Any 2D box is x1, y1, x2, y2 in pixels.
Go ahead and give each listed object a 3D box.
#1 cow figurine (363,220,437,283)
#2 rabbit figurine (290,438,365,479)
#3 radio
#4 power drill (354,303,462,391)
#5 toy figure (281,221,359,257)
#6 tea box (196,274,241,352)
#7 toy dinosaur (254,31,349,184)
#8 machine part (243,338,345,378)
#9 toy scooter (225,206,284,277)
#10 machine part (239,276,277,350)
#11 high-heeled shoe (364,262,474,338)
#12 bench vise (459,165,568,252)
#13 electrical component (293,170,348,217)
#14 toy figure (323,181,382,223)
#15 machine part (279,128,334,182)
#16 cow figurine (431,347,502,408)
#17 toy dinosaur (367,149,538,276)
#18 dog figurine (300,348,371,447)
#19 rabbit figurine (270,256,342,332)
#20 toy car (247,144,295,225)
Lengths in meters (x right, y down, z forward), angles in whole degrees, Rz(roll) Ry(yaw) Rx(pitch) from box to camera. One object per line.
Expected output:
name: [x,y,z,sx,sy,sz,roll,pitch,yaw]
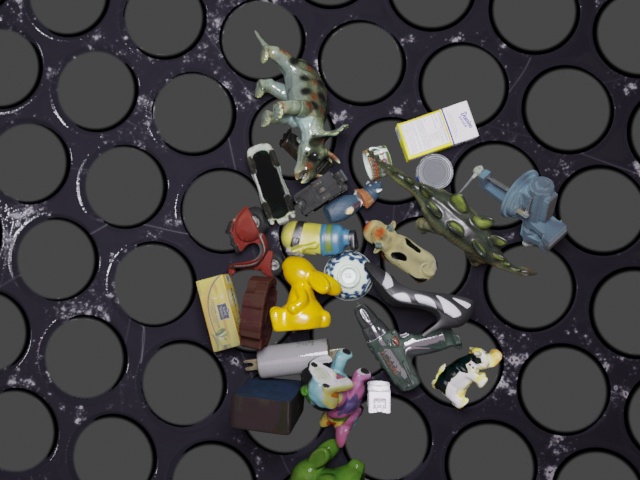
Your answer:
cow figurine: [0.183,0.025,1.238,0.195,0.127,0.085,36,87,1]
rabbit figurine: [0.011,0.548,1.237,0.170,0.121,0.159,8,90,18]
radio: [-0.111,0.360,1.191,0.131,0.229,0.073,4,85,6]
power drill: [0.213,0.220,1.255,0.207,0.086,0.232,-23,86,-3]
toy figure: [-0.002,-0.004,1.272,0.180,0.082,0.089,-4,69,10]
tea box: [-0.231,0.169,1.268,0.068,0.098,0.169,-14,86,2]
toy dinosaur: [-0.044,-0.340,1.262,0.192,0.131,0.405,4,63,-28]
machine part: [-0.060,0.278,1.265,0.243,0.079,0.079,-8,88,4]
toy scooter: [-0.173,0.017,1.283,0.135,0.075,0.183,-23,92,3]
machine part: [-0.141,0.164,1.229,0.056,0.179,0.179,8,88,5]
high-heeled shoe: [0.223,0.107,1.212,0.145,0.086,0.249,-36,69,-11]
bench vise: [0.449,-0.088,1.225,0.129,0.223,0.241,-45,57,-4]
electrical component: [0.005,-0.112,1.257,0.134,0.115,0.058,-34,92,0]
toy figure: [0.082,-0.092,1.276,0.154,0.057,0.064,-26,63,-14]
machine part: [-0.041,-0.206,1.302,0.139,0.039,0.084,45,96,2]
cow figurine: [0.342,0.302,1.253,0.098,0.068,0.167,41,89,9]
toy dinosaur: [0.291,-0.052,1.201,0.471,0.198,0.105,34,87,2]
dog figurine: [0.028,0.368,1.205,0.109,0.191,0.219,34,122,41]
rabbit figurine: [-0.040,0.119,1.231,0.162,0.122,0.173,-13,77,26]
toy car: [-0.118,-0.133,1.294,0.073,0.056,0.201,-19,89,-4]
